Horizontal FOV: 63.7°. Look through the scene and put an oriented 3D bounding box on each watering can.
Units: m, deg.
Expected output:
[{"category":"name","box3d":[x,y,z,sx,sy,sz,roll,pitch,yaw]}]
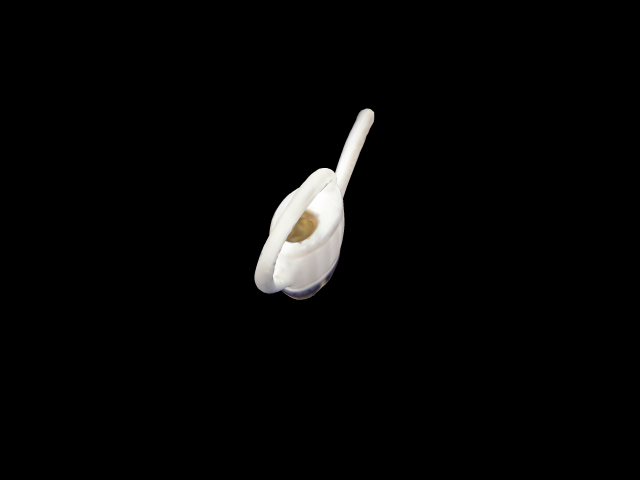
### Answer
[{"category":"watering can","box3d":[0.003,-0.043,0.850,0.104,0.354,0.219,26,-29,16]}]
